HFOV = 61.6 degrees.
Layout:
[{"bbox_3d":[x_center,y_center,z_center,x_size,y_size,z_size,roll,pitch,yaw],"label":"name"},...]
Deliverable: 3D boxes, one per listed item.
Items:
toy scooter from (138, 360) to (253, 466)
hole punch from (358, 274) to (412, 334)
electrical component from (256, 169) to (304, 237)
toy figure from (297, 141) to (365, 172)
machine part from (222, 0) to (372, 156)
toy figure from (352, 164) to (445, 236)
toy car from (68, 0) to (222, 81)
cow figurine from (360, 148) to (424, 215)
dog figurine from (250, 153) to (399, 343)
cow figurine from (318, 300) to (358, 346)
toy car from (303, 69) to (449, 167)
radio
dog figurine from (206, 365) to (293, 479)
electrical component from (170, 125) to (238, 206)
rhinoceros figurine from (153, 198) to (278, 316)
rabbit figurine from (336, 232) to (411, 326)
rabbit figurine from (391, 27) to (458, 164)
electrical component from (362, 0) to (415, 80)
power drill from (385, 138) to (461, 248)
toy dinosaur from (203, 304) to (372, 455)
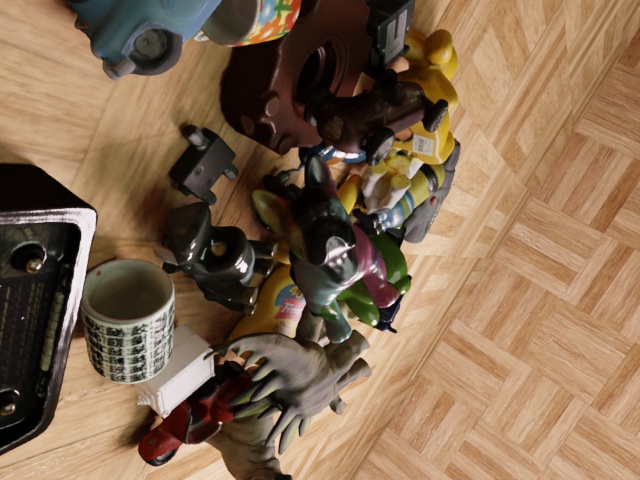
[{"bbox_3d":[-0.165,0.219,0.727,0.184,0.075,0.135,-33,148,-34],"label":"toy scooter"},{"bbox_3d":[0.105,0.101,1.027,0.116,0.142,0.092,-47,161,-55],"label":"hole punch"},{"bbox_3d":[-0.039,-0.046,0.666,0.078,0.045,0.102,-40,158,16],"label":"electrical component"},{"bbox_3d":[0.018,-0.118,0.661,0.154,0.058,0.064,-18,143,-55],"label":"toy figure"},{"bbox_3d":[-0.016,-0.170,0.533,0.179,0.056,0.179,-44,154,-29],"label":"machine part"},{"bbox_3d":[0.134,-0.077,0.896,0.180,0.089,0.082,-47,163,-25],"label":"toy figure"},{"bbox_3d":[-0.104,-0.182,0.313,0.161,0.109,0.102,-48,135,8],"label":"toy car"},{"bbox_3d":[0.117,-0.109,0.821,0.167,0.068,0.098,-53,171,-38],"label":"cow figurine"},{"bbox_3d":[-0.001,-0.002,0.627,0.108,0.192,0.219,-31,124,-3],"label":"dog figurine"},{"bbox_3d":[-0.006,0.142,0.924,0.127,0.086,0.195,-56,155,13],"label":"cow figurine"},{"bbox_3d":[0.067,-0.137,0.558,0.202,0.089,0.053,-33,152,-46],"label":"toy car"},{"bbox_3d":[-0.244,0.061,0.370,0.131,0.073,0.229,-15,134,-56],"label":"radio"},{"bbox_3d":[-0.091,0.316,0.846,0.172,0.191,0.121,-62,156,9],"label":"dog figurine"},{"bbox_3d":[-0.113,-0.070,0.516,0.063,0.021,0.094,-53,157,-7],"label":"electrical component"},{"bbox_3d":[-0.105,0.018,0.550,0.190,0.112,0.073,89,23,-71],"label":"rhinoceros figurine"},{"bbox_3d":[0.059,0.067,0.896,0.170,0.159,0.121,-9,140,-40],"label":"rabbit figurine"},{"bbox_3d":[0.133,-0.214,0.728,0.173,0.122,0.162,-61,151,-25],"label":"rabbit figurine"},{"bbox_3d":[0.068,-0.251,0.600,0.075,0.048,0.119,-45,156,-27],"label":"electrical component"},{"bbox_3d":[0.176,-0.068,1.018,0.207,0.086,0.231,-44,158,-43],"label":"power drill"},{"bbox_3d":[-0.027,0.188,0.742,0.198,0.105,0.470,-49,149,-17],"label":"toy dinosaur"}]
